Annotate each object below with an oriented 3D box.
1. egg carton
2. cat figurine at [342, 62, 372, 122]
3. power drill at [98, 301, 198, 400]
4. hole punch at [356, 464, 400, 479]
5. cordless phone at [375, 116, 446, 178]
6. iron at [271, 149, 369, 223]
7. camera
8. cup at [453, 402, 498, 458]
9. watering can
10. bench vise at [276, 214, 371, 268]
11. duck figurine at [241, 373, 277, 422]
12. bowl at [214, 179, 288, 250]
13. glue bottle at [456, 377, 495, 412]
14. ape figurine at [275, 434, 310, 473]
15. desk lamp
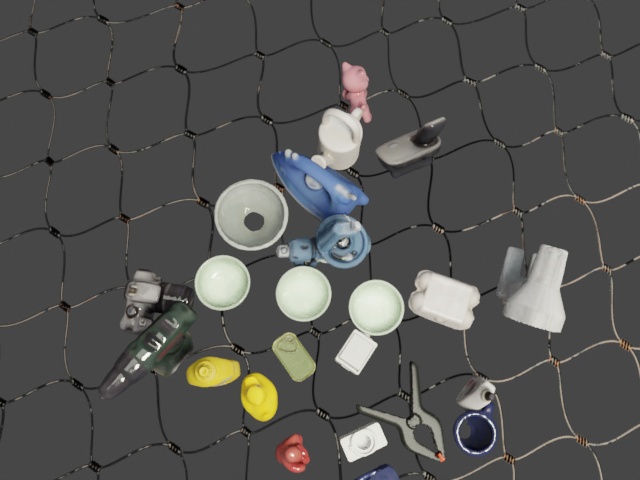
[{"bbox_3d":[0.277,0.135,1.281,0.150,0.069,0.107,19,77,3],"label":"egg carton"},{"bbox_3d":[0.088,-0.357,1.364,0.067,0.118,0.128,-11,77,-4],"label":"cat figurine"},{"bbox_3d":[-0.334,0.230,1.173,0.075,0.208,0.230,38,79,7],"label":"power drill"},{"bbox_3d":[0.121,0.527,1.176,0.109,0.091,0.101,-27,79,-7],"label":"hole punch"},{"bbox_3d":[0.209,-0.225,1.303,0.147,0.185,0.094,-27,79,-7],"label":"cordless phone"},{"bbox_3d":[-0.015,-0.141,1.300,0.258,0.141,0.119,36,79,7],"label":"iron"},{"bbox_3d":[-0.352,0.141,1.248,0.137,0.101,0.143,8,77,1],"label":"camera"},{"bbox_3d":[0.324,0.393,1.210,0.091,0.095,0.118,32,78,6],"label":"cup"},{"bbox_3d":[0.044,-0.230,1.295,0.101,0.194,0.173,12,77,2],"label":"watering can"},{"bbox_3d":[0.017,0.015,1.225,0.207,0.220,0.121,-27,79,-7],"label":"bench vise"},{"bbox_3d":[-0.132,0.334,1.217,0.077,0.086,0.104,-23,79,-6],"label":"duck figurine"},{"bbox_3d":[-0.153,-0.050,1.310,0.167,0.075,0.167,0,77,-1],"label":"bowl"},{"bbox_3d":[0.332,0.321,1.187,0.037,0.173,0.078,37,79,7],"label":"glue bottle"},{"bbox_3d":[-0.056,0.445,1.190,0.076,0.092,0.078,11,77,2],"label":"ape figurine"},{"bbox_3d":[0.452,0.099,1.220,0.118,0.213,0.203,16,77,3],"label":"desk lamp"}]
